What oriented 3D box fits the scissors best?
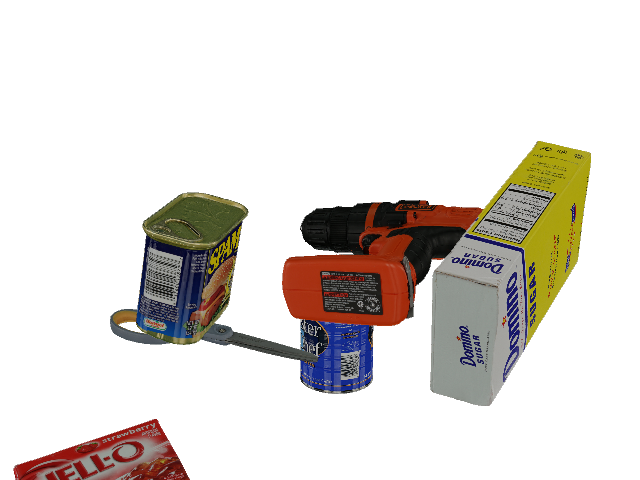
[{"bbox_3d":[-0.100,0.080,1.034,0.201,0.016,0.096,5,31,0],"label":"scissors"}]

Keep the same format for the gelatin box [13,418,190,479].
[{"bbox_3d":[-0.122,0.143,0.604,0.089,0.030,0.073,-15,28,-20],"label":"gelatin box"}]

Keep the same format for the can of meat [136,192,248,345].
[{"bbox_3d":[-0.098,0.020,0.806,0.057,0.084,0.102,15,22,10],"label":"can of meat"}]

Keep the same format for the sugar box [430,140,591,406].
[{"bbox_3d":[0.124,0.017,0.679,0.048,0.093,0.176,13,37,23],"label":"sugar box"}]

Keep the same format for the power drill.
[{"bbox_3d":[0.040,0.011,0.914,0.185,0.057,0.187,0,19,25],"label":"power drill"}]

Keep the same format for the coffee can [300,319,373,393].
[{"bbox_3d":[0.023,0.124,1.461,0.103,0.140,0.103,0,18,0],"label":"coffee can"}]
